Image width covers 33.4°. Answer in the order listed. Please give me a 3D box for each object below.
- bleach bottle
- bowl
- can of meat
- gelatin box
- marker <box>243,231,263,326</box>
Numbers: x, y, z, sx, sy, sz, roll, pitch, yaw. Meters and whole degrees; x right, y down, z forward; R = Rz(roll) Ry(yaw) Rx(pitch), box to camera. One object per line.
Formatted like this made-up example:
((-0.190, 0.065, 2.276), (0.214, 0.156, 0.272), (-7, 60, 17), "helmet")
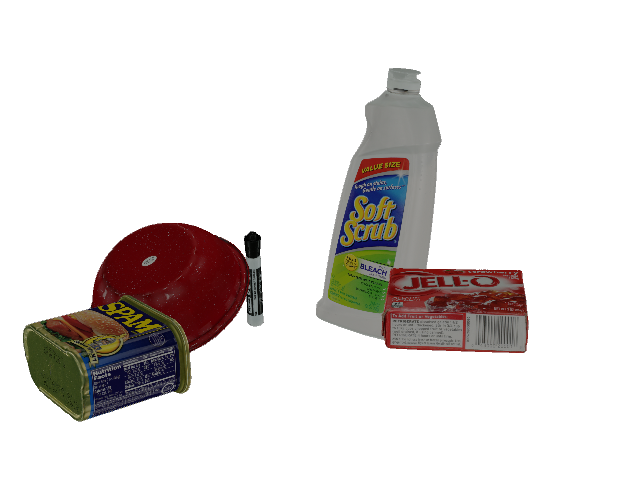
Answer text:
((0.058, -0.037, 1.011), (0.103, 0.251, 0.067), (16, 20, 31), "bleach bottle")
((-0.151, 0.035, 0.998), (0.162, 0.162, 0.055), (0, -42, 21), "bowl")
((-0.157, 0.084, 0.774), (0.083, 0.057, 0.102), (-14, 22, -36), "can of meat")
((0.086, 0.043, 0.682), (0.089, 0.030, 0.073), (1, 19, 7), "gelatin box")
((-0.075, 0.043, 1.199), (0.020, 0.121, 0.020), (0, 32, 0), "marker")
